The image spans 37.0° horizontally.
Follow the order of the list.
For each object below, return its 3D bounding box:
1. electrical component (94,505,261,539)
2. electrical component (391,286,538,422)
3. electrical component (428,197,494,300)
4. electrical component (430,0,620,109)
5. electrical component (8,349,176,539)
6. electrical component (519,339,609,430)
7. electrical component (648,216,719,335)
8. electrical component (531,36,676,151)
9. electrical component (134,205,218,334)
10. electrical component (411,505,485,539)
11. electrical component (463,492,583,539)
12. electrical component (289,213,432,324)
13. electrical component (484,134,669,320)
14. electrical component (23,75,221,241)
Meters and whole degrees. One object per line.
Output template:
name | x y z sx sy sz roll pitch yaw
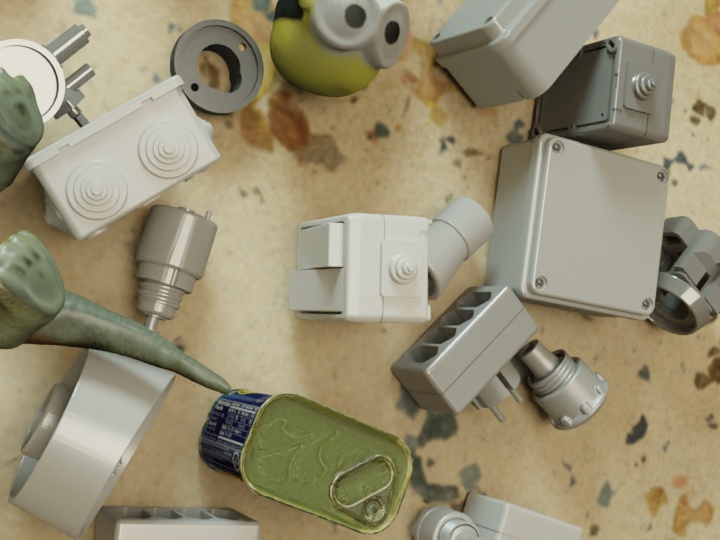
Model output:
electrical component | -0.106 0.175 0.605 0.083 0.047 0.075 7 85 -26
electrical component | 0.079 0.065 0.701 0.083 0.047 0.075 -44 107 -21
electrical component | 0.055 -0.017 0.696 0.065 0.044 0.044 -42 106 -26
electrical component | 0.110 -0.167 0.706 0.057 0.078 0.113 47 70 -21
electrical component | -0.140 0.090 0.566 0.064 0.099 0.099 28 76 -17
electrical component | 0.134 0.074 0.731 0.062 0.048 0.048 46 70 -11
electrical component | 0.235 0.009 0.776 0.078 0.058 0.057 49 67 -17
electrical component | 0.171 -0.116 0.725 0.061 0.096 0.061 9 85 -29
electrical component | -0.109 -0.001 0.613 0.040 0.040 0.078 20 80 -25
electrical component | 0.060 0.170 0.680 0.035 0.061 0.035 1 88 -27
electrical component | 0.098 0.195 0.707 0.066 0.047 0.076 23 78 -24
electrical component | 0.000 0.000 0.636 0.061 0.096 0.061 2 88 -25
electrical component | 0.148 -0.027 0.733 0.109 0.056 0.108 11 84 -26
electrical component | -0.124 -0.056 0.569 0.100 0.100 0.048 -32 99 -10
